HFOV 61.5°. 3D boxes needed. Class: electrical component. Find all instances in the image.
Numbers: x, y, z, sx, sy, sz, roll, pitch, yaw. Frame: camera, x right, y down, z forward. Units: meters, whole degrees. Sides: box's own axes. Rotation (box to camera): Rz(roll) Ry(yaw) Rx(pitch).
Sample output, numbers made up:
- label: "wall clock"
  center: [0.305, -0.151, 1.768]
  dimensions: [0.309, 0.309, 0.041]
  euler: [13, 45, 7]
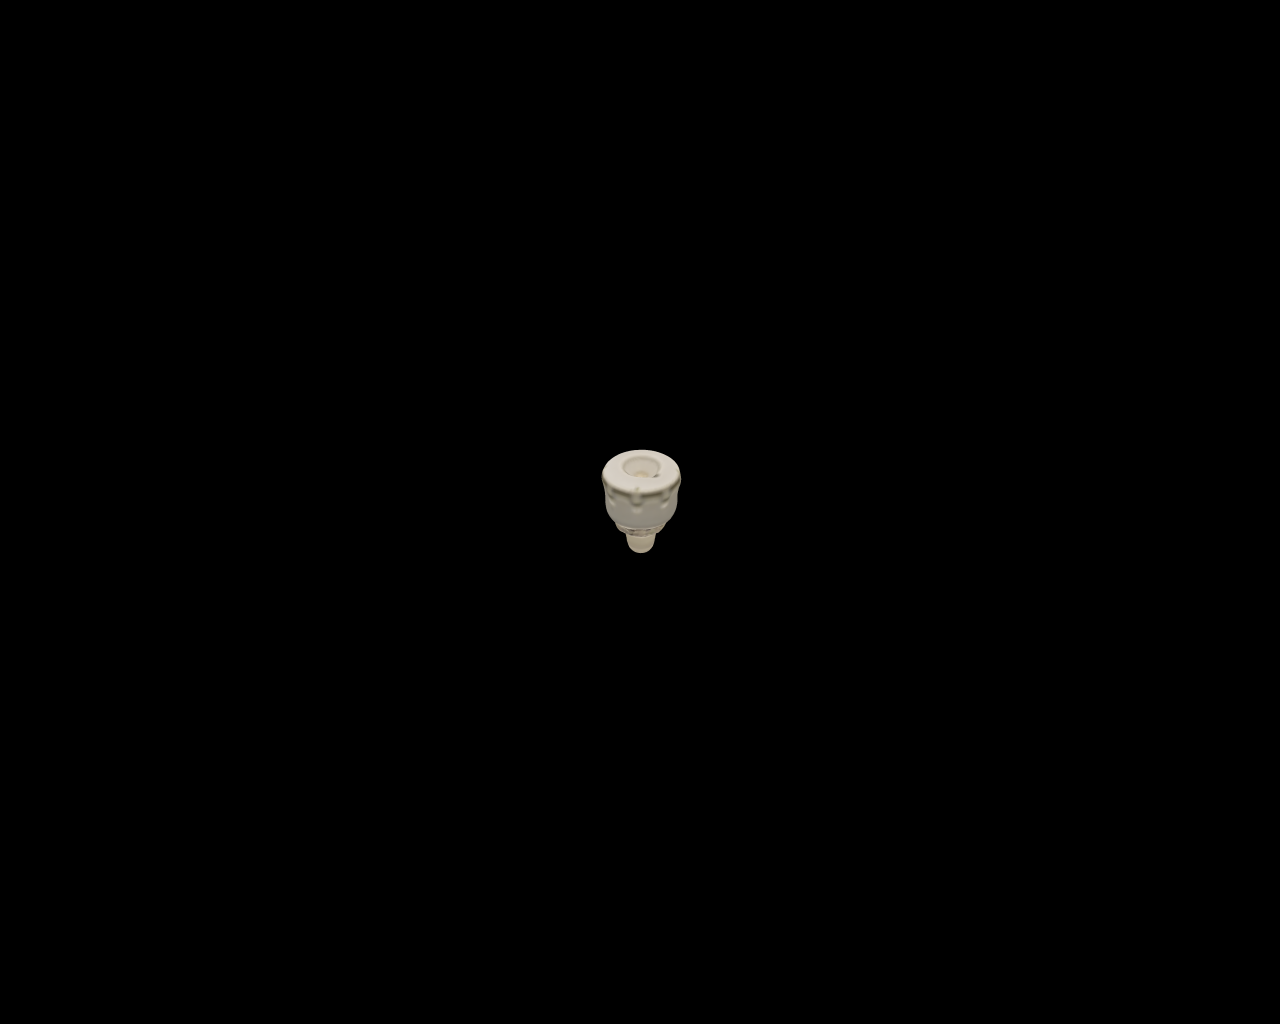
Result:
- label: "electrical component"
  center: [0.001, -0.003, 0.650]
  dimensions: [0.048, 0.062, 0.048]
  euler: [0, 34, 0]
